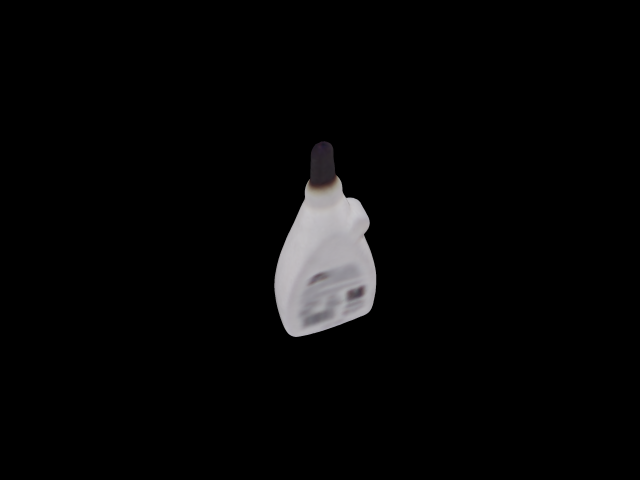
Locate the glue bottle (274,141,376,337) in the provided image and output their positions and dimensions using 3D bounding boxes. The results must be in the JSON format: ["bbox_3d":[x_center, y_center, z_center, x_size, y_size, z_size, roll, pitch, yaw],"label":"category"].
[{"bbox_3d":[0.004,0.001,0.400,0.078,0.173,0.037,-16,50,-13],"label":"glue bottle"}]
